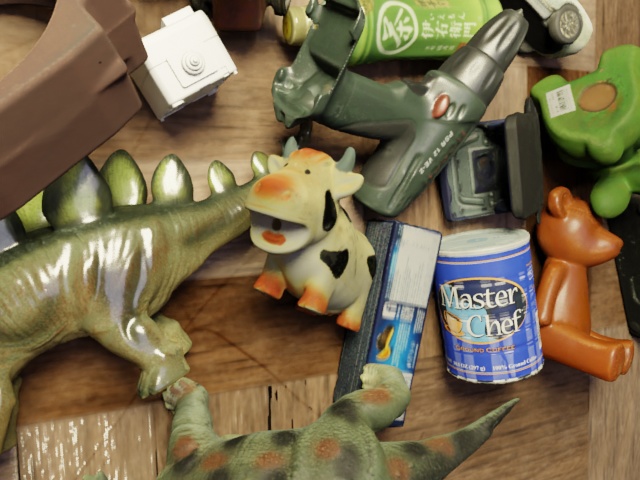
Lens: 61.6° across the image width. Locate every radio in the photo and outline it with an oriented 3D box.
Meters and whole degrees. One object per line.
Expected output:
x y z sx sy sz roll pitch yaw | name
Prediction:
0.463 0.019 0.709 0.131 0.073 0.229 -21 100 -20 | radio

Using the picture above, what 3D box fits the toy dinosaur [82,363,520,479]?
-0.027 0.195 0.417 0.405 0.192 0.131 -13 113 8 | toy dinosaur

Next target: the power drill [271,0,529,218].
0.071 -0.140 0.482 0.207 0.086 0.232 13 113 -47 | power drill

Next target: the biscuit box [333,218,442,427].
0.067 0.083 0.549 0.059 0.063 0.202 12 90 -24 | biscuit box

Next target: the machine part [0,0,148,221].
-0.235 -0.120 0.346 0.201 0.087 0.201 41 75 16 | machine part

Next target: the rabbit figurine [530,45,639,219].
0.338 -0.107 0.609 0.170 0.121 0.159 32 40 -45 | rabbit figurine

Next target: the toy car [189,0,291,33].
-0.064 -0.280 0.464 0.089 0.053 0.202 3 94 5 | toy car

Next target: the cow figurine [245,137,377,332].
-0.001 -0.001 0.462 0.194 0.086 0.127 43 63 -61 | cow figurine

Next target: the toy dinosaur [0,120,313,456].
-0.174 0.028 0.423 0.471 0.105 0.198 -28 100 -27 | toy dinosaur

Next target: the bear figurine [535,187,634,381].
0.304 0.045 0.618 0.120 0.132 0.195 15 92 -53 | bear figurine

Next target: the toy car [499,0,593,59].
0.209 -0.266 0.577 0.201 0.074 0.056 32 85 -22 | toy car

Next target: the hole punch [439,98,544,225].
0.191 -0.078 0.588 0.116 0.092 0.142 -15 98 -52 | hole punch
